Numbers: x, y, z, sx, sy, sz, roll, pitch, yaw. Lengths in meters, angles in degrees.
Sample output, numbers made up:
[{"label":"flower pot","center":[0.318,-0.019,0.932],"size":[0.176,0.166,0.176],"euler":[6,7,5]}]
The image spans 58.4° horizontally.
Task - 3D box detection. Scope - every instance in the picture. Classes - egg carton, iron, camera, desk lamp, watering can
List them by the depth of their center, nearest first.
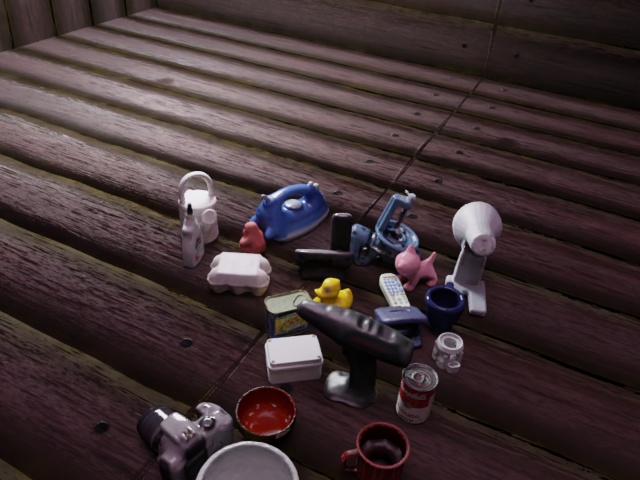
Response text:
[{"label":"camera","center":[-0.245,0.335,1.008],"size":[0.136,0.101,0.143],"euler":[27,41,29]},{"label":"desk lamp","center":[0.376,0.038,1.390],"size":[0.118,0.214,0.203],"euler":[8,36,6]},{"label":"egg carton","center":[-0.194,0.083,1.392],"size":[0.150,0.069,0.107],"euler":[3,36,-2]},{"label":"watering can","center":[-0.318,-0.089,1.512],"size":[0.172,0.194,0.101],"euler":[27,41,28]},{"label":"iron","center":[-0.069,-0.099,1.597],"size":[0.259,0.141,0.118],"euler":[-25,45,-35]}]

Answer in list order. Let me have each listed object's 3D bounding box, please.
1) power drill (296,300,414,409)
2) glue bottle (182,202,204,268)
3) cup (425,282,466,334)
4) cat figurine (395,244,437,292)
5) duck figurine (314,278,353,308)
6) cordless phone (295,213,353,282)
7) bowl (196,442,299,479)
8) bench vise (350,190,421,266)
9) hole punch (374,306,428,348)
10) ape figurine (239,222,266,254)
[{"label":"power drill","center":[0.060,0.222,1.105],"size":[0.229,0.208,0.076],"euler":[12,36,11]},{"label":"glue bottle","center":[-0.321,-0.018,1.431],"size":[0.037,0.173,0.078],"euler":[8,36,5]},{"label":"cup","center":[0.283,0.159,1.314],"size":[0.091,0.095,0.118],"euler":[14,37,14]},{"label":"cat figurine","center":[0.235,0.063,1.423],"size":[0.128,0.118,0.067],"euler":[-12,39,-21]},{"label":"duck figurine","center":[0.029,0.127,1.340],"size":[0.105,0.086,0.077],"euler":[-13,39,-22]},{"label":"cordless phone","center":[0.013,0.005,1.423],"size":[0.147,0.185,0.094],"euler":[1,36,-5]},{"label":"bowl","center":[-0.117,0.418,0.928],"size":[0.167,0.075,0.167],"euler":[3,36,-2]},{"label":"bench vise","center":[0.162,-0.024,1.449],"size":[0.207,0.220,0.121],"euler":[-1,36,-7]},{"label":"hole punch","center":[0.175,0.180,1.277],"size":[0.109,0.091,0.101],"euler":[-2,36,-8]},{"label":"ape figurine","center":[-0.178,-0.009,1.503],"size":[0.078,0.092,0.076],"euler":[-23,44,-32]}]
